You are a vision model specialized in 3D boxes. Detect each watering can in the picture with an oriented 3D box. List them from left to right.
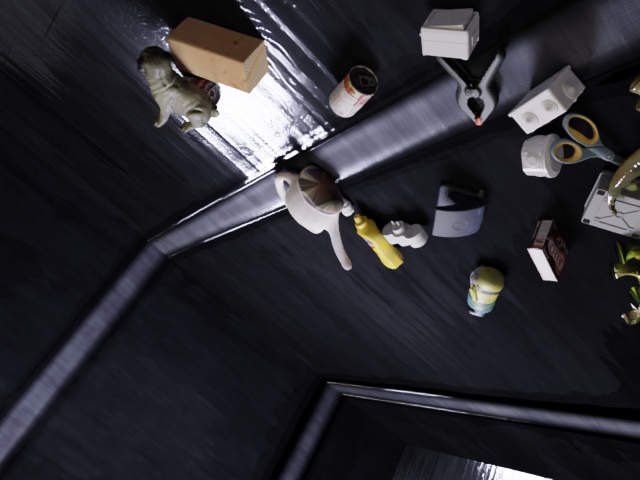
[{"bbox_3d":[0.004,-0.073,1.459,0.348,0.105,0.221,47,152,2],"label":"watering can"}]

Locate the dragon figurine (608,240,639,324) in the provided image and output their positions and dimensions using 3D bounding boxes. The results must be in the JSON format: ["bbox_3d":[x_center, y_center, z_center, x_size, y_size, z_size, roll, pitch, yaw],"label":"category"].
[{"bbox_3d":[0.705,0.056,0.978,0.242,0.125,0.402,-8,147,12],"label":"dragon figurine"}]
